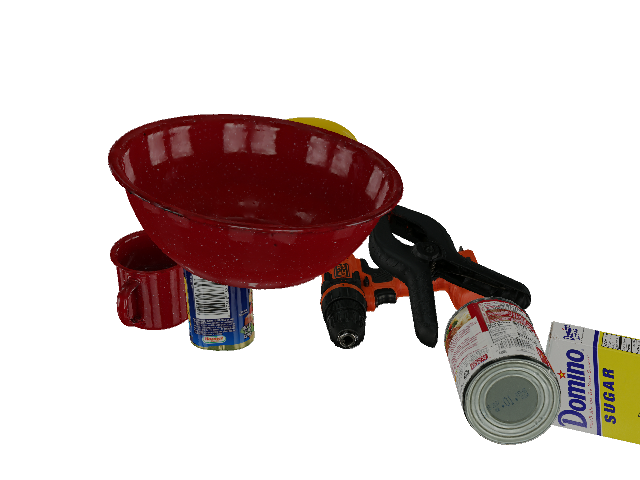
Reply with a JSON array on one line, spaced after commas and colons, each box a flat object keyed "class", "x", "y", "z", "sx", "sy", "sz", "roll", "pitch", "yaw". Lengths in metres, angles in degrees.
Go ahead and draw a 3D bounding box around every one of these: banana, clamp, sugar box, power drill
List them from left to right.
[{"class": "banana", "x": -0.023, "y": -0.099, "z": 1.117, "sx": 0.197, "sy": 0.037, "sz": 0.070, "roll": -7, "pitch": 49, "yaw": -42}, {"class": "power drill", "x": 0.093, "y": 0.063, "z": 1.223, "sx": 0.187, "sy": 0.057, "sz": 0.184, "roll": -1, "pitch": 28, "yaw": -2}, {"class": "clamp", "x": 0.107, "y": 0.021, "z": 0.967, "sx": 0.120, "sy": 0.039, "sz": 0.171, "roll": -7, "pitch": 46, "yaw": -27}, {"class": "sugar box", "x": 0.293, "y": 0.140, "z": 0.989, "sx": 0.176, "sy": 0.093, "sz": 0.048, "roll": 9, "pitch": 22, "yaw": 12}]

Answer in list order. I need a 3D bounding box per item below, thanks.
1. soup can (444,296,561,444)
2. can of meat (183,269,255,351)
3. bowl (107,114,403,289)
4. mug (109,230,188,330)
[{"class": "soup can", "x": 0.127, "y": 0.090, "z": 0.754, "sx": 0.068, "sy": 0.068, "sz": 0.102, "roll": 0, "pitch": 20, "yaw": 0}, {"class": "can of meat", "x": -0.081, "y": 0.029, "z": 0.858, "sx": 0.057, "sy": 0.084, "sz": 0.102, "roll": -3, "pitch": 27, "yaw": -3}, {"class": "bowl", "x": -0.038, "y": -0.018, "z": 0.594, "sx": 0.162, "sy": 0.055, "sz": 0.162, "roll": 7, "pitch": 25, "yaw": -3}, {"class": "mug", "x": -0.185, "y": 0.051, "z": 1.165, "sx": 0.093, "sy": 0.081, "sz": 0.117, "roll": 11, "pitch": 33, "yaw": 18}]
